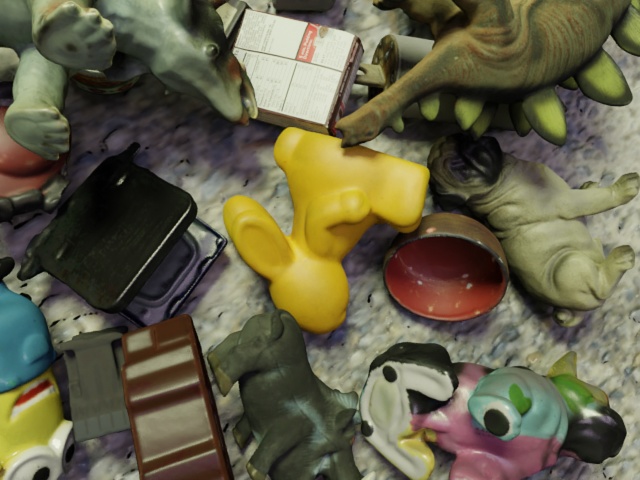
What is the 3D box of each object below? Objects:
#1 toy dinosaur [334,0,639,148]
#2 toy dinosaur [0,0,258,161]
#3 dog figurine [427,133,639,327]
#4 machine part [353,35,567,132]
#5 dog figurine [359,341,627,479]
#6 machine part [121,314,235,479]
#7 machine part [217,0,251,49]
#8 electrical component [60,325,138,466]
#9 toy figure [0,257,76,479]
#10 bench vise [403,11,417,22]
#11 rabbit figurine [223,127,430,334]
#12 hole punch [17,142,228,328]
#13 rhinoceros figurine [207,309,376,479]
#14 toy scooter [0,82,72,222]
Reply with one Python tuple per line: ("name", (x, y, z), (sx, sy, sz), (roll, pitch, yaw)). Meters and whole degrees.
("toy dinosaur", (0.206, -0.204, 0.459), (0.471, 0.105, 0.198), (-38, 118, -11))
("toy dinosaur", (-0.232, -0.156, 0.343), (0.405, 0.131, 0.192), (5, 50, -13))
("dog figurine", (0.191, -0.010, 0.539), (0.191, 0.121, 0.172), (9, 79, 0))
("machine part", (0.139, -0.155, 0.538), (0.243, 0.079, 0.079), (2, 84, -15))
("dog figurine", (0.168, 0.154, 0.506), (0.219, 0.192, 0.108), (-2, 104, -45))
("machine part", (-0.099, 0.142, 0.391), (0.056, 0.179, 0.179), (-13, 88, -14))
("machine part", (-0.136, -0.216, 0.488), (0.139, 0.039, 0.084), (25, 87, -14))
("electrical component", (-0.167, 0.130, 0.427), (0.048, 0.075, 0.119), (-10, 91, -17))
("toy figure", (-0.235, 0.106, 0.393), (0.082, 0.089, 0.180), (-23, 105, -44))
("bench vise", (0.153, -0.332, 0.516), (0.223, 0.129, 0.240), (-1, 109, -27))
("rabbit figurine", (-0.001, -0.001, 0.467), (0.162, 0.122, 0.173), (11, 101, -21))
("hole punch", (-0.153, 0.005, 0.444), (0.116, 0.092, 0.142), (29, 78, 24))
("rhinoceros figurine", (-0.021, 0.151, 0.463), (0.112, 0.073, 0.190), (-28, 100, -17))
("toy scooter", (-0.259, -0.043, 0.386), (0.184, 0.075, 0.135), (-17, 76, -45))
